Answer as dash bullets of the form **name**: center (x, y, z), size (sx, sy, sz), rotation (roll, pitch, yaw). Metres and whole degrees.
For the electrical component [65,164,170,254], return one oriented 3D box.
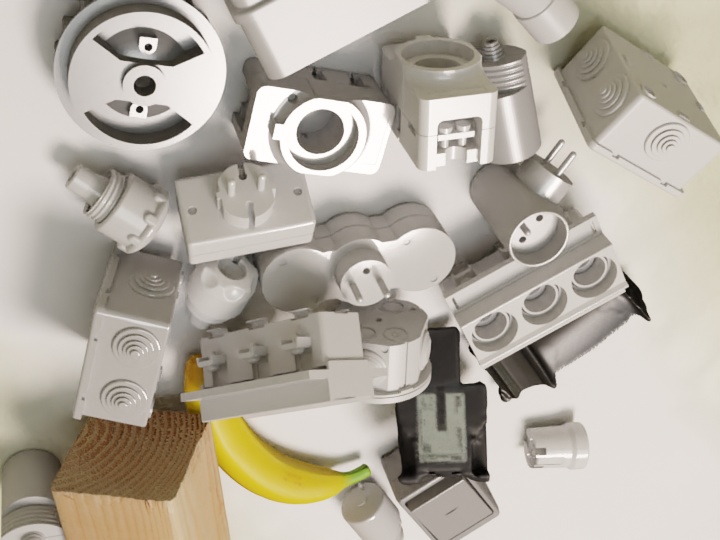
- **electrical component**: center (-0.156, -0.043, 0.682), size (0.062, 0.048, 0.048), rotation (34, 107, -25)

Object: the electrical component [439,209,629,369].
- **electrical component**: center (0.125, 0.010, 0.795), size (0.121, 0.063, 0.078), rotation (-29, 126, 2)

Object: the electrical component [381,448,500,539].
- **electrical component**: center (0.071, 0.186, 0.896), size (0.062, 0.061, 0.096), rotation (-33, 126, 5)

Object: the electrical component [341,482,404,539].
- **electrical component**: center (0.016, 0.213, 0.908), size (0.040, 0.040, 0.078), rotation (-31, 127, 4)

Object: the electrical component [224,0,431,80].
- **electrical component**: center (-0.023, -0.171, 0.620), size (0.113, 0.078, 0.057), rotation (-27, 129, 1)

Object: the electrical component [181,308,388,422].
- **electrical component**: center (-0.054, 0.065, 0.737), size (0.121, 0.063, 0.079), rotation (-14, 168, 38)

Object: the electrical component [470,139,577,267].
- **electrical component**: center (0.120, -0.054, 0.743), size (0.043, 0.077, 0.079), rotation (25, 112, -30)

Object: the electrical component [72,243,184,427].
- **electrical component**: center (-0.151, 0.043, 0.708), size (0.048, 0.099, 0.099), rotation (13, 118, -10)

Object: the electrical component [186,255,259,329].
- **electrical component**: center (-0.099, 0.017, 0.741), size (0.043, 0.043, 0.062), rotation (12, 137, -25)

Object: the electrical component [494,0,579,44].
- **electrical component**: center (0.110, -0.175, 0.683), size (0.044, 0.044, 0.065), rotation (-43, 129, 12)

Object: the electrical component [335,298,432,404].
- **electrical component**: center (0.013, 0.057, 0.782), size (0.080, 0.080, 0.051), rotation (-6, 119, -14)

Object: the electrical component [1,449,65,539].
- **electrical component**: center (-0.236, 0.172, 0.775), size (0.043, 0.081, 0.043), rotation (-8, 124, -13)

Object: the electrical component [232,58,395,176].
- **electrical component**: center (-0.029, -0.095, 0.681), size (0.089, 0.055, 0.050), rotation (5, 120, -21)

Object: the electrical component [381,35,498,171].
- **electrical component**: center (0.048, -0.109, 0.675), size (0.050, 0.089, 0.055), rotation (-9, 124, -12)

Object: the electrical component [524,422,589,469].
- **electrical component**: center (0.167, 0.151, 0.918), size (0.046, 0.040, 0.040), rotation (-2, 123, -9)

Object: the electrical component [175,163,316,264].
- **electrical component**: center (-0.073, -0.044, 0.684), size (0.083, 0.047, 0.075), rotation (-11, 164, -11)

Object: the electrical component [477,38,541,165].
- **electrical component**: center (0.093, -0.116, 0.714), size (0.043, 0.043, 0.081), rotation (-20, 126, -4)

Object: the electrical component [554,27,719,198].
- **electrical component**: center (0.187, -0.107, 0.718), size (0.100, 0.099, 0.048), rotation (23, 126, -29)

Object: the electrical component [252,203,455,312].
- **electrical component**: center (0.000, 0.000, 0.742), size (0.138, 0.073, 0.052), rotation (-10, 124, -12)
